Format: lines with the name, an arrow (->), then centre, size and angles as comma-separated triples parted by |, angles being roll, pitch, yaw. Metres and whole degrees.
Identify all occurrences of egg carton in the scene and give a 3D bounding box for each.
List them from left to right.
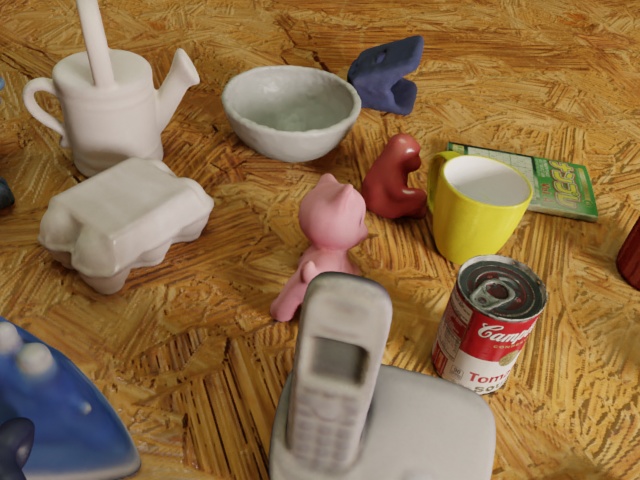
egg carton -> -0.183, -0.019, 0.550 | 0.107, 0.069, 0.151 | 29, 47, 23

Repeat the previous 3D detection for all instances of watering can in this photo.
watering can -> -0.222, -0.169, 0.615 | 0.173, 0.194, 0.100 | -27, 52, -30

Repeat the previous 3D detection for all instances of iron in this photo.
iron -> -0.242, 0.076, 0.387 | 0.258, 0.141, 0.119 | 16, 44, 11

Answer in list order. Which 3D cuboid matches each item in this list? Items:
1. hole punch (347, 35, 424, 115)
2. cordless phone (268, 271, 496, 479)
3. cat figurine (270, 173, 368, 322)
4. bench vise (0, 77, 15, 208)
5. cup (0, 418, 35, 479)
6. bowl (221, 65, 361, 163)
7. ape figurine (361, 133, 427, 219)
hole punch -> 0.091, -0.238, 0.804 | 0.101, 0.091, 0.109 | 12, 43, 6
cordless phone -> 0.044, 0.104, 0.360 | 0.147, 0.185, 0.094 | 10, 43, 4
cat figurine -> 0.005, 0.002, 0.515 | 0.067, 0.118, 0.128 | 15, 43, 10
bench vise -> -0.359, -0.146, 0.555 | 0.206, 0.220, 0.122 | 34, 50, 27
cup -> -0.195, 0.170, 0.326 | 0.091, 0.095, 0.118 | 12, 43, 7
bowl -> -0.035, -0.145, 0.700 | 0.167, 0.075, 0.167 | 4, 43, -3
ape figurine -> 0.086, -0.073, 0.624 | 0.076, 0.092, 0.078 | 4, 43, -2
